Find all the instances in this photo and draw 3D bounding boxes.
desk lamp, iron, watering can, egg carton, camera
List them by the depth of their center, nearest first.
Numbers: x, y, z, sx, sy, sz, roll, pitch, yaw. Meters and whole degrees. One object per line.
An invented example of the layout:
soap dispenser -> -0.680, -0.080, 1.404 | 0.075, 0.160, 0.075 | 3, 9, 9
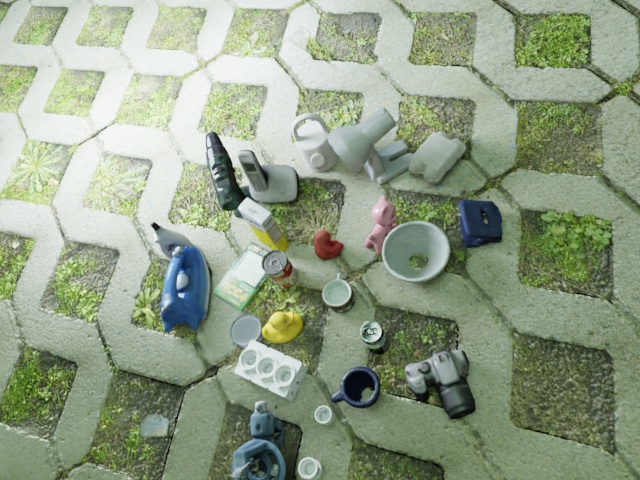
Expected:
camera -> 0.271, 0.321, 1.253 | 0.143, 0.101, 0.136 | -21, 60, 5
desk lamp -> 0.137, -0.248, 1.521 | 0.203, 0.214, 0.117 | -28, 59, 0
iron -> -0.370, 0.107, 1.524 | 0.118, 0.142, 0.258 | -7, 62, 13
egg carton -> 0.314, -0.222, 1.541 | 0.107, 0.069, 0.150 | 35, 77, 28
watering can -> -0.015, -0.277, 1.591 | 0.101, 0.194, 0.172 | -35, 59, -4

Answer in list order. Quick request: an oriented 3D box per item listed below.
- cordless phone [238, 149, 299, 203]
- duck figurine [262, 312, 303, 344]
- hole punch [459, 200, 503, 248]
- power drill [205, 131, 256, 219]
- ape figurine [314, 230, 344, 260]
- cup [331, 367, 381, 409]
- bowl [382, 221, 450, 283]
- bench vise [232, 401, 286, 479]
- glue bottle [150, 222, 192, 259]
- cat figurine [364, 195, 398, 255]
cordless phone -> -0.143, -0.184, 1.585 | 0.147, 0.185, 0.094 | -1, 63, 16
duck figurine -> -0.101, 0.210, 1.425 | 0.104, 0.086, 0.077 | -23, 59, 4
hole punch -> 0.397, -0.049, 1.414 | 0.101, 0.091, 0.108 | -12, 61, 10
power drill -> -0.250, -0.161, 1.590 | 0.075, 0.209, 0.229 | -21, 59, 5
ape figurine -> 0.014, 0.005, 1.495 | 0.076, 0.092, 0.077 | -36, 59, -4
cup -> 0.086, 0.348, 1.295 | 0.117, 0.095, 0.091 | -25, 59, 2
bowl -> 0.241, 0.040, 1.422 | 0.167, 0.075, 0.167 | -7, 62, 13
bench vise -> -0.148, 0.455, 1.233 | 0.121, 0.220, 0.207 | -24, 59, 3
glue bottle -> -0.421, -0.005, 1.578 | 0.078, 0.173, 0.037 | -26, 59, 2
cat figurine -> 0.156, -0.044, 1.465 | 0.067, 0.118, 0.128 | 23, 72, 25
